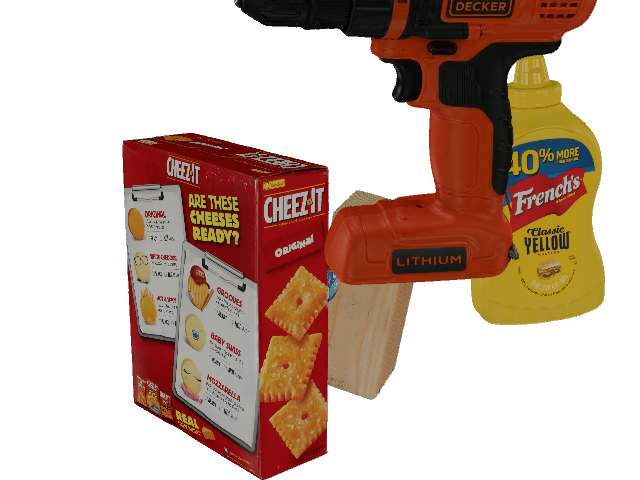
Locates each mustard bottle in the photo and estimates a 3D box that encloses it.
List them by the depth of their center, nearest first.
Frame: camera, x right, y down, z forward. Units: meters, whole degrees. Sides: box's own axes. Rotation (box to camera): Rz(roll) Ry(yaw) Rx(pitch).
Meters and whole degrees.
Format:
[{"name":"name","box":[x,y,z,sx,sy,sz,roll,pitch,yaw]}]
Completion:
[{"name":"mustard bottle","box":[0.154,-0.038,0.769,0.096,0.191,0.058,-7,18,-5]}]

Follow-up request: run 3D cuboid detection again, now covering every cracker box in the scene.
[{"name":"cracker box","box":[-0.068,0.040,0.771,0.071,0.214,0.164,-13,21,-40]}]

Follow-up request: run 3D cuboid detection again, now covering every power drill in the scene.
[{"name":"power drill","box":[0.044,-0.068,0.562,0.184,0.188,0.057,-2,32,-9]}]

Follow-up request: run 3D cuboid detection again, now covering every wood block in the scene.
[{"name":"wood block","box":[0.051,0.061,1.209,0.090,0.206,0.090,17,24,15]}]

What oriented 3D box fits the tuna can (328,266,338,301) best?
[{"name":"tuna can","box":[-0.026,0.033,0.993,0.086,0.034,0.086,-3,27,2]}]
